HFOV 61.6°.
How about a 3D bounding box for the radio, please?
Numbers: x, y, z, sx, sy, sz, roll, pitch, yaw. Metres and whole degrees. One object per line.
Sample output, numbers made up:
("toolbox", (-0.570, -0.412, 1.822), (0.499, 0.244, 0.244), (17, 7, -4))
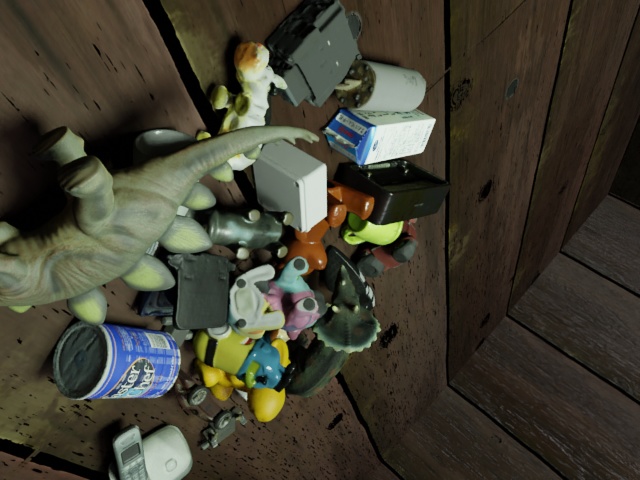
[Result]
("radio", (0.140, -0.099, 1.043), (0.229, 0.131, 0.073), (-12, 130, -49))

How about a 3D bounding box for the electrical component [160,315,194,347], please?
("electrical component", (-0.234, 0.145, 0.880), (0.063, 0.021, 0.094), (-59, 155, 8))

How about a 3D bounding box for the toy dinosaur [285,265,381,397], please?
("toy dinosaur", (-0.005, 0.245, 1.117), (0.404, 0.131, 0.192), (-58, 180, 17))

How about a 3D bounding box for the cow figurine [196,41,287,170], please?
("cow figurine", (-0.092, -0.173, 0.709), (0.098, 0.068, 0.167), (-12, 134, -56))

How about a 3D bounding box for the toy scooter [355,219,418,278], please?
("toy scooter", (0.159, 0.007, 1.192), (0.184, 0.075, 0.135), (-28, -152, 52))

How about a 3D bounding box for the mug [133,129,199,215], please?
("mug", (-0.190, -0.078, 0.674), (0.110, 0.081, 0.107), (-77, -175, -57))

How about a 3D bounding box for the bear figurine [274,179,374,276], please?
("bear figurine", (-0.005, -0.005, 0.947), (0.120, 0.132, 0.195), (-12, 124, -48))

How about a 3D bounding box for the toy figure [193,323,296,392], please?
("toy figure", (-0.134, 0.201, 0.926), (0.089, 0.180, 0.082), (-57, 180, -6))

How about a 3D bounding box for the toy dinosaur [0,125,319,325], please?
("toy dinosaur", (-0.221, -0.023, 0.573), (0.471, 0.105, 0.198), (-31, 144, 2))

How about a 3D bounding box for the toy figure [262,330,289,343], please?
("toy figure", (-0.071, 0.169, 1.102), (0.064, 0.058, 0.154), (37, 91, -21))

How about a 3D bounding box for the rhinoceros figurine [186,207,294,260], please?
("rhinoceros figurine", (-0.128, -0.020, 0.778), (0.190, 0.112, 0.073), (2, 104, -44))

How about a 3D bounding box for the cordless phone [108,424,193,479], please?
("cordless phone", (-0.307, 0.372, 0.958), (0.146, 0.089, 0.184), (-26, 135, -39))

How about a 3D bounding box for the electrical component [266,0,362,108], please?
("electrical component", (-0.012, -0.255, 0.748), (0.134, 0.058, 0.114), (-51, 148, -6))

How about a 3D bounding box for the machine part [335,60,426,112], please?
("machine part", (0.103, -0.250, 0.884), (0.243, 0.079, 0.079), (-13, 131, -50))

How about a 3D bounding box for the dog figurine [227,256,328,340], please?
("dog figurine", (-0.076, 0.123, 0.952), (0.192, 0.108, 0.219), (-16, 160, -12))

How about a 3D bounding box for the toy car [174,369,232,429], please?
("toy car", (-0.225, 0.286, 0.971), (0.053, 0.089, 0.202), (-45, 150, -19))

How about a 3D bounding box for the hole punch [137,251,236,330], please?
("hole punch", (-0.202, 0.071, 0.809), (0.142, 0.092, 0.115), (12, 83, -55))

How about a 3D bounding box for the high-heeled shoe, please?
("high-heeled shoe", (0.072, 0.082, 1.217), (0.145, 0.086, 0.248), (-77, 154, -54))

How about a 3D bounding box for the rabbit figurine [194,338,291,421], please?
("rabbit figurine", (-0.124, 0.260, 1.005), (0.162, 0.173, 0.121), (-32, 139, -25))

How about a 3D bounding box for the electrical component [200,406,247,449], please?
("electrical component", (-0.209, 0.408, 1.163), (0.102, 0.045, 0.078), (-26, 138, -38))
